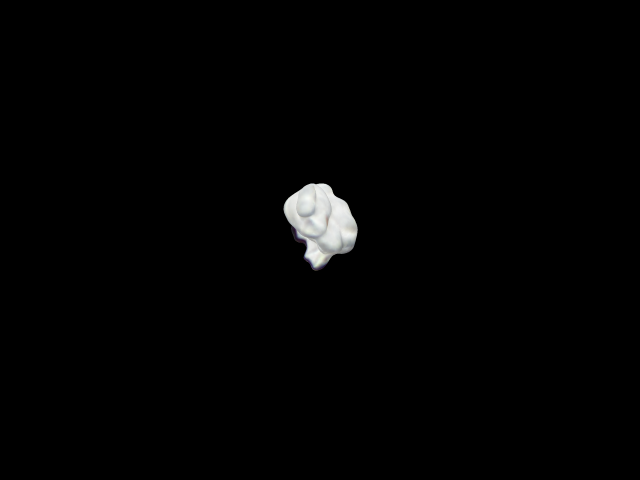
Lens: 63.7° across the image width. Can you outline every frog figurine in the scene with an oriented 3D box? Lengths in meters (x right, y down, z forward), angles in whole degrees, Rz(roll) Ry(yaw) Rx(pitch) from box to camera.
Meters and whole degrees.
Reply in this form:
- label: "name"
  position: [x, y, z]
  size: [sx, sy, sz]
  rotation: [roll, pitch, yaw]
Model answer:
- label: "frog figurine"
  position: [0.003, -0.043, 0.850]
  size: [0.123, 0.141, 0.155]
  rotation: [-2, -39, -2]
